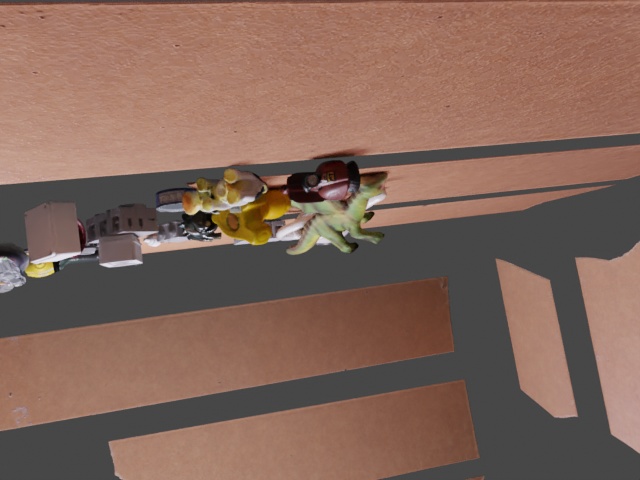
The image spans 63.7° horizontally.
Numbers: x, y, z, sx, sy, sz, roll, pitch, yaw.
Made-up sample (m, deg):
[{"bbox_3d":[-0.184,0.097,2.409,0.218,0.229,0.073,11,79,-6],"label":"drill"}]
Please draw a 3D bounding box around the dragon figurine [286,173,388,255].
[{"bbox_3d":[0.004,-0.064,1.267,0.406,0.125,0.239,-21,137,32],"label":"dragon figurine"}]

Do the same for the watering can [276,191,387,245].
[{"bbox_3d":[0.046,-0.059,1.478,0.346,0.105,0.223,-19,170,16],"label":"watering can"}]

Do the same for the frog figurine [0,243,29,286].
[{"bbox_3d":[-0.865,0.048,1.376,0.138,0.120,0.161,-13,-146,-40],"label":"frog figurine"}]
